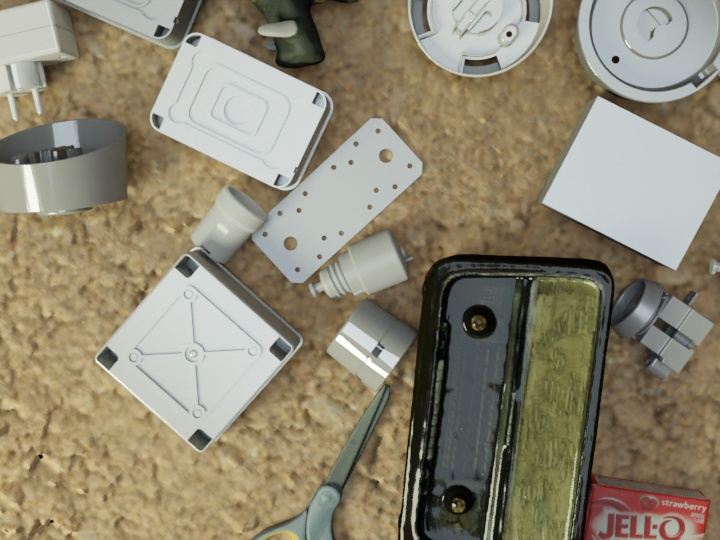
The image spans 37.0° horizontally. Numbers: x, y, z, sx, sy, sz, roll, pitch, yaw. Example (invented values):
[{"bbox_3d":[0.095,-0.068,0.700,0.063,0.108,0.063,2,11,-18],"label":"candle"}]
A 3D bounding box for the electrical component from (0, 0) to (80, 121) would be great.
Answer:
[{"bbox_3d":[-0.251,-0.148,0.787,0.083,0.047,0.075,-12,94,4],"label":"electrical component"}]

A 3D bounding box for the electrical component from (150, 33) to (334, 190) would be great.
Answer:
[{"bbox_3d":[-0.084,-0.113,0.777,0.113,0.057,0.078,26,96,1],"label":"electrical component"}]

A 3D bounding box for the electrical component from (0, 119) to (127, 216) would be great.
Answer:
[{"bbox_3d":[-0.215,-0.073,0.770,0.099,0.099,0.064,-4,101,3],"label":"electrical component"}]

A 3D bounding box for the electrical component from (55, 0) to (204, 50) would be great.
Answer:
[{"bbox_3d":[-0.169,-0.215,0.773,0.113,0.057,0.078,24,95,1],"label":"electrical component"}]

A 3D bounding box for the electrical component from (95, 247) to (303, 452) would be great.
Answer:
[{"bbox_3d":[-0.117,0.058,0.793,0.109,0.056,0.108,42,95,-1],"label":"electrical component"}]

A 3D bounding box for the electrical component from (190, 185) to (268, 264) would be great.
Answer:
[{"bbox_3d":[-0.098,-0.033,0.794,0.040,0.040,0.046,40,101,-1],"label":"electrical component"}]

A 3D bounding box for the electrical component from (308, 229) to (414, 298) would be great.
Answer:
[{"bbox_3d":[0.000,0.000,0.790,0.078,0.040,0.040,-23,93,5],"label":"electrical component"}]

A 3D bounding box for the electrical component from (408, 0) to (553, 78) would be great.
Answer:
[{"bbox_3d":[0.083,-0.185,0.760,0.099,0.064,0.099,0,94,3],"label":"electrical component"}]

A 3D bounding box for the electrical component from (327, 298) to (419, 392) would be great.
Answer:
[{"bbox_3d":[0.008,0.054,0.788,0.047,0.055,0.055,36,95,3],"label":"electrical component"}]

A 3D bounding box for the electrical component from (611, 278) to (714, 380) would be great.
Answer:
[{"bbox_3d":[0.216,0.038,0.781,0.055,0.048,0.066,34,95,-8],"label":"electrical component"}]

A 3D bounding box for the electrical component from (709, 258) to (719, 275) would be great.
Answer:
[{"bbox_3d":[0.293,0.001,0.776,0.078,0.040,0.040,6,95,2],"label":"electrical component"}]

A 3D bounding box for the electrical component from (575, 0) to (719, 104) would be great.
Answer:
[{"bbox_3d":[0.203,-0.169,0.757,0.108,0.060,0.108,0,95,3],"label":"electrical component"}]
